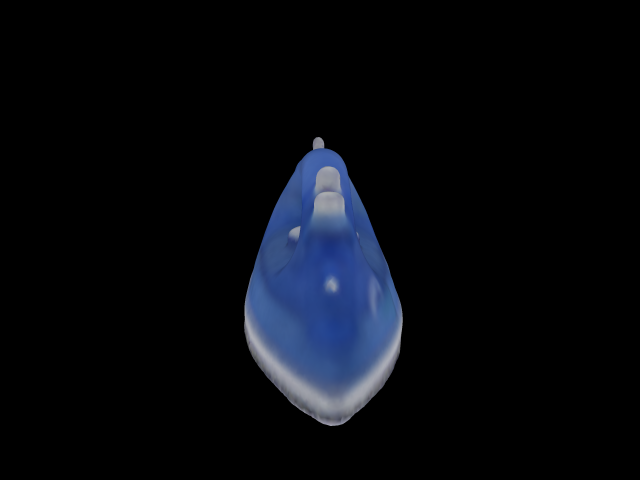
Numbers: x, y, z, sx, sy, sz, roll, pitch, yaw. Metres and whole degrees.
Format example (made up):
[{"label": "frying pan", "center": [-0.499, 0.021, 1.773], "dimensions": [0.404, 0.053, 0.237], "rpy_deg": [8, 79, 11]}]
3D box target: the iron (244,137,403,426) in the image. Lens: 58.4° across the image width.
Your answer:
[{"label": "iron", "center": [0.004, 0.001, 0.400], "dimensions": [0.118, 0.141, 0.258], "rpy_deg": [-1, 11, -3]}]
